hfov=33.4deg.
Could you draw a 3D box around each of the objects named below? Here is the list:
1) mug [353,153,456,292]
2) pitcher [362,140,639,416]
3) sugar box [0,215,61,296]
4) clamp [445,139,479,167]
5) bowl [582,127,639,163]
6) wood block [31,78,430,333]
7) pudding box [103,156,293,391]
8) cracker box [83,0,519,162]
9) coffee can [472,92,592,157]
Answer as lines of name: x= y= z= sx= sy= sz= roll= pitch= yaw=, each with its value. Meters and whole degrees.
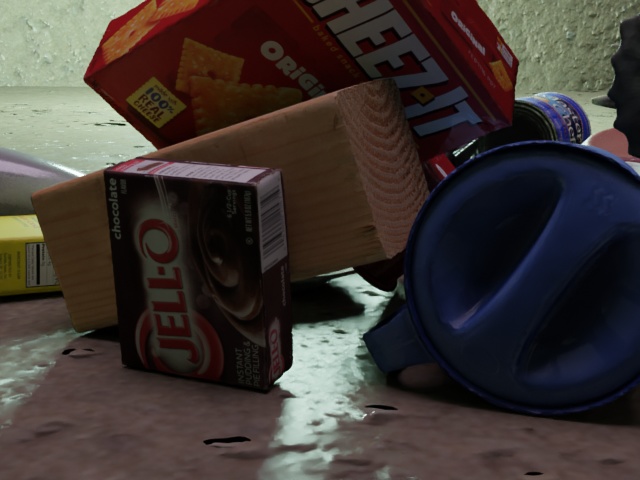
mug: x=0.049 y=-0.034 z=0.738 sx=0.082 sy=0.117 sz=0.093 roll=-37 pitch=-32 yaw=18
pitcher: x=0.128 y=0.008 z=0.617 sx=0.149 sy=0.145 sz=0.242 roll=17 pitch=12 yaw=14
sugar box: x=-0.193 y=0.007 z=0.748 sx=0.175 sy=0.048 sz=0.093 roll=-7 pitch=14 yaw=-29
clamp: x=0.094 y=-0.060 z=0.874 sx=0.036 sy=0.210 sz=0.164 roll=3 pitch=-29 yaw=22
bowl: x=0.310 y=-0.072 z=1.056 sx=0.162 sy=0.055 sz=0.162 roll=-6 pitch=26 yaw=3
wood block: x=-0.050 y=-0.018 z=0.615 sx=0.206 sy=0.091 sz=0.090 roll=-14 pitch=7 yaw=27
pudding box: x=-0.062 y=0.016 z=0.555 sx=0.090 sy=0.113 sz=0.039 roll=6 pitch=18 yaw=23
cracker box: x=-0.012 y=-0.104 z=0.657 sx=0.214 sy=0.164 sz=0.072 roll=-21 pitch=39 yaw=33
coffee can: x=0.248 y=-0.117 z=1.244 sx=0.103 sy=0.103 sz=0.140 roll=8 pitch=14 yaw=28
